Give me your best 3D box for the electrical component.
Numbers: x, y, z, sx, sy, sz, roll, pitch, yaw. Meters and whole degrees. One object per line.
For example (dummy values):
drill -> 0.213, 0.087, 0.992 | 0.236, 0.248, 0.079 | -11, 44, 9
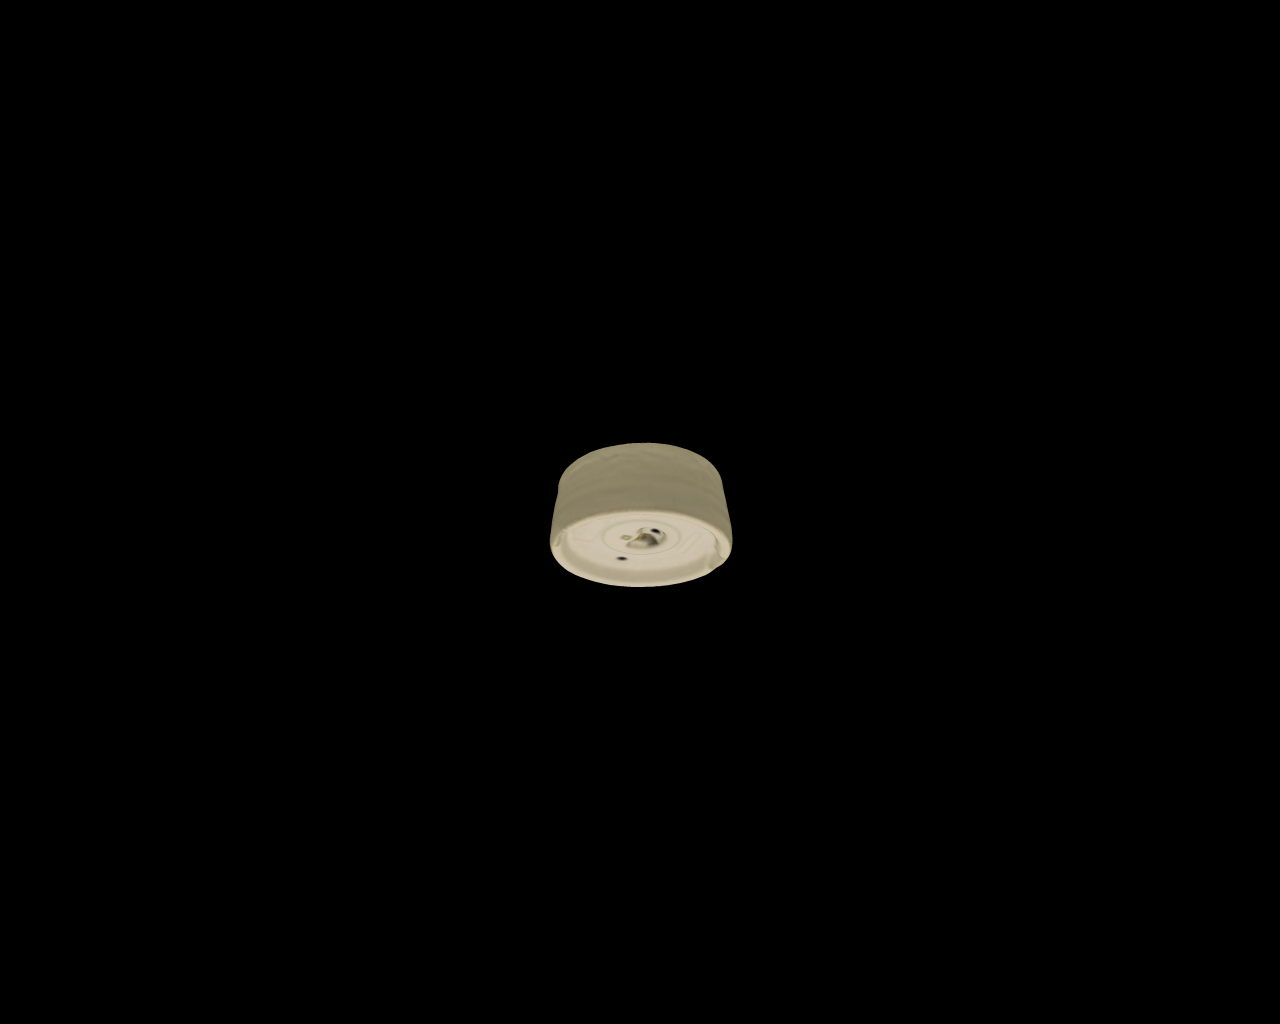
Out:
electrical component -> 0.001, -0.003, 0.650 | 0.108, 0.060, 0.108 | 0, -27, 0
